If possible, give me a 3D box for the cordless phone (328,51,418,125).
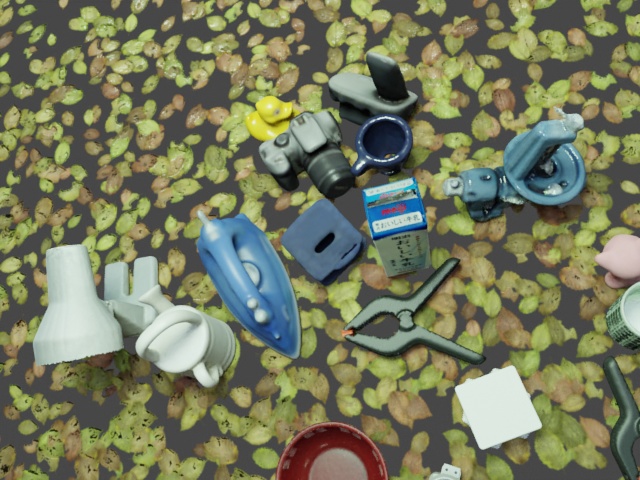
[{"bbox_3d":[0.080,-0.262,0.934,0.147,0.185,0.094,22,78,19],"label":"cordless phone"}]

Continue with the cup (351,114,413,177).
[{"bbox_3d":[0.100,-0.135,0.935,0.091,0.095,0.118,42,85,22],"label":"cup"}]

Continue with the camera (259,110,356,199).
[{"bbox_3d":[-0.014,-0.133,0.957,0.143,0.101,0.136,-32,68,1],"label":"camera"}]

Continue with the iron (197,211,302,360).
[{"bbox_3d":[-0.113,0.066,0.890,0.118,0.142,0.258,-34,68,0],"label":"iron"}]

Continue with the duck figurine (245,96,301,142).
[{"bbox_3d":[-0.087,-0.221,1.012,0.104,0.086,0.077,-2,71,12],"label":"duck figurine"}]

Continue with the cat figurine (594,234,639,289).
[{"bbox_3d":[0.444,0.032,0.788,0.127,0.118,0.067,17,76,18],"label":"cat figurine"}]

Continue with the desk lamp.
[{"bbox_3d":[-0.348,0.102,0.893,0.117,0.214,0.203,-11,70,9],"label":"desk lamp"}]

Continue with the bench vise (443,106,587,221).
[{"bbox_3d":[0.287,-0.094,0.811,0.207,0.220,0.121,-28,68,3],"label":"bench vise"}]

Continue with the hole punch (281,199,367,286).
[{"bbox_3d":[0.008,0.003,0.911,0.109,0.091,0.101,-45,68,-4],"label":"hole punch"}]

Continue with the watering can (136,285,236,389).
[{"bbox_3d":[-0.212,0.146,0.858,0.172,0.194,0.101,28,80,20],"label":"watering can"}]
